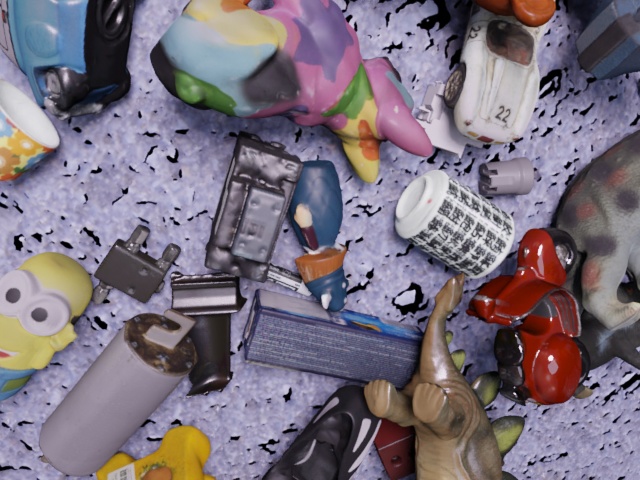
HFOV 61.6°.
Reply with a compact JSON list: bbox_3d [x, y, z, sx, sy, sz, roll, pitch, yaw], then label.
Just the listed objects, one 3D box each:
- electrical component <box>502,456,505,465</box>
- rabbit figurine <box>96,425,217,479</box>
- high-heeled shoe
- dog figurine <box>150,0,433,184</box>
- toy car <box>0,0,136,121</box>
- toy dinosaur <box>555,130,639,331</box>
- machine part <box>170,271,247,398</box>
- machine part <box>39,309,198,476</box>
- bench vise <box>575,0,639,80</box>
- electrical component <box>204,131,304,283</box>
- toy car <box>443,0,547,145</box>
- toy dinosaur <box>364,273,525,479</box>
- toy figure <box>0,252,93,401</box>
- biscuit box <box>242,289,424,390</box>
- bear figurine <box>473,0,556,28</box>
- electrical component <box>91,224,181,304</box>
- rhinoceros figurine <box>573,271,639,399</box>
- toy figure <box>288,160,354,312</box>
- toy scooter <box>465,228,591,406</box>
[{"bbox_3d":[0.192,0.273,0.675,0.102,0.045,0.078,-50,137,10],"label":"electrical component"},{"bbox_3d":[-0.146,0.312,0.580,0.122,0.163,0.173,-25,130,-19],"label":"rabbit figurine"},{"bbox_3d":[-0.019,0.260,0.573,0.086,0.145,0.248,35,87,14],"label":"high-heeled shoe"},{"bbox_3d":[-0.007,-0.123,0.452,0.219,0.191,0.108,45,139,-17],"label":"dog figurine"},{"bbox_3d":[-0.209,-0.185,0.432,0.103,0.109,0.161,20,115,7],"label":"toy car"},{"bbox_3d":[0.332,-0.039,0.556,0.405,0.192,0.131,-43,139,19],"label":"toy dinosaur"},{"bbox_3d":[-0.117,0.098,0.564,0.084,0.039,0.138,-2,106,-16],"label":"machine part"},{"bbox_3d":[-0.199,0.152,0.527,0.079,0.079,0.243,37,109,-19],"label":"machine part"},{"bbox_3d":[0.326,-0.249,0.470,0.241,0.128,0.224,-28,70,-7],"label":"bench vise"},{"bbox_3d":[-0.061,-0.030,0.482,0.058,0.134,0.114,14,106,-14],"label":"electrical component"},{"bbox_3d":[0.169,-0.187,0.495,0.073,0.056,0.201,15,83,-14],"label":"toy car"},{"bbox_3d":[0.139,0.265,0.548,0.198,0.105,0.470,-4,97,-44],"label":"toy dinosaur"},{"bbox_3d":[-0.290,0.087,0.507,0.082,0.089,0.180,32,108,-30],"label":"toy figure"},{"bbox_3d":[0.021,0.111,0.581,0.203,0.059,0.062,15,103,-15],"label":"biscuit box"},{"bbox_3d":[0.109,-0.255,0.418,0.196,0.120,0.131,27,147,18],"label":"bear figurine"},{"bbox_3d":[-0.186,0.033,0.538,0.063,0.021,0.094,35,98,-19],"label":"electrical component"},{"bbox_3d":[0.336,0.101,0.636,0.190,0.073,0.112,-33,99,3],"label":"rhinoceros figurine"},{"bbox_3d":[0.001,-0.002,0.542,0.064,0.058,0.154,-14,107,-29],"label":"toy figure"},{"bbox_3d":[0.196,0.084,0.513,0.135,0.075,0.183,-15,103,-36],"label":"toy scooter"}]
